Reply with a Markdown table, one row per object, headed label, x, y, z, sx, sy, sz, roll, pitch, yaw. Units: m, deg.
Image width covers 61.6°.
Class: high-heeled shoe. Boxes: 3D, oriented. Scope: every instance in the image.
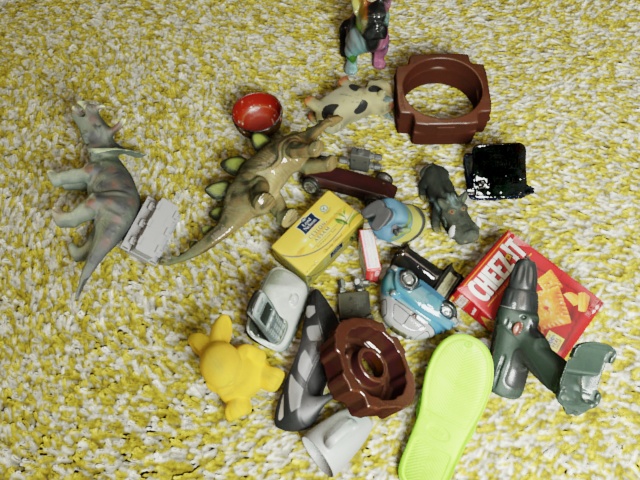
| label | x | y | z | sx | sy | sz | roll | pitch | yaw |
| --- | --- | --- | --- | --- | --- | --- | --- | --- | --- |
| high-heeled shoe | -0.030 | 0.215 | 0.972 | 0.145 | 0.086 | 0.249 | -31 | 43 | 21 |

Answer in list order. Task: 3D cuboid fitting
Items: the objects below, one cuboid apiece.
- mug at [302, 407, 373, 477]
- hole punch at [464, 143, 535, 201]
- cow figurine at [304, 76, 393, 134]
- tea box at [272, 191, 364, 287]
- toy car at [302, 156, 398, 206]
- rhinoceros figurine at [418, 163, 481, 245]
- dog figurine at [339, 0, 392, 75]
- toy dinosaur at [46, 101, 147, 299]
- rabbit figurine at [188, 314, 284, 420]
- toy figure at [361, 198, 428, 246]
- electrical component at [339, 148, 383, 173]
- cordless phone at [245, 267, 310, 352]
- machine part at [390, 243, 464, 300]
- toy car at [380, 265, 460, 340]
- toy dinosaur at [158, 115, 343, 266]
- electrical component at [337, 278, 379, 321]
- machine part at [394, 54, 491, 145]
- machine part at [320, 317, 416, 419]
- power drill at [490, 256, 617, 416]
| label | x | y | z | sx | sy | sz | roll | pitch | yaw |
| --- | --- | --- | --- | --- | --- | --- | --- | --- | --- |
| mug | 0.035 | 0.318 | 0.886 | 0.107 | 0.109 | 0.081 | -33 | 61 | -28 |
| hole punch | 0.360 | -0.138 | 1.113 | 0.142 | 0.092 | 0.115 | -2 | 93 | -1 |
| cow figurine | 0.079 | -0.301 | 1.197 | 0.195 | 0.085 | 0.127 | -31 | 61 | -15 |
| tea box | -0.002 | -0.003 | 1.062 | 0.098 | 0.068 | 0.169 | 37 | 72 | 18 |
| toy car | 0.060 | -0.116 | 1.123 | 0.202 | 0.053 | 0.089 | 17 | 49 | 11 |
| rhinoceros figurine | 0.257 | -0.069 | 1.060 | 0.073 | 0.112 | 0.190 | -14 | 56 | -7 |
| dog figurine | 0.106 | -0.494 | 1.217 | 0.108 | 0.219 | 0.191 | -6 | 65 | -4 |
| toy dinosaur | -0.438 | -0.084 | 1.101 | 0.192 | 0.131 | 0.405 | -18 | 70 | -6 |
| rabbit figurine | -0.149 | 0.206 | 0.904 | 0.122 | 0.173 | 0.162 | -32 | 70 | 0 |
| toy figure | 0.146 | -0.035 | 1.016 | 0.089 | 0.180 | 0.082 | -17 | 73 | 23 |
| electrical component | 0.086 | -0.171 | 1.143 | 0.094 | 0.063 | 0.021 | 12 | 65 | 10 |
| cordless phone | -0.086 | 0.104 | 0.949 | 0.089 | 0.184 | 0.146 | 16 | 66 | 15 |
| machine part | 0.204 | 0.061 | 1.033 | 0.139 | 0.039 | 0.084 | 33 | 78 | 3 |
| toy car | 0.165 | 0.127 | 0.975 | 0.162 | 0.109 | 0.103 | 40 | 78 | 11 |
| toy dinosaur | -0.127 | -0.100 | 1.073 | 0.471 | 0.104 | 0.199 | -46 | 45 | -13 |
| electrical component | 0.071 | 0.118 | 1.011 | 0.078 | 0.045 | 0.102 | 2 | 64 | 2 |
| machine part | 0.266 | -0.310 | 1.191 | 0.201 | 0.087 | 0.201 | -1 | 65 | 3 |
| machine part | 0.080 | 0.215 | 0.909 | 0.179 | 0.056 | 0.179 | 26 | 42 | -26 |
| power drill | 0.341 | 0.153 | 0.827 | 0.086 | 0.207 | 0.231 | 11 | 98 | -24 |
